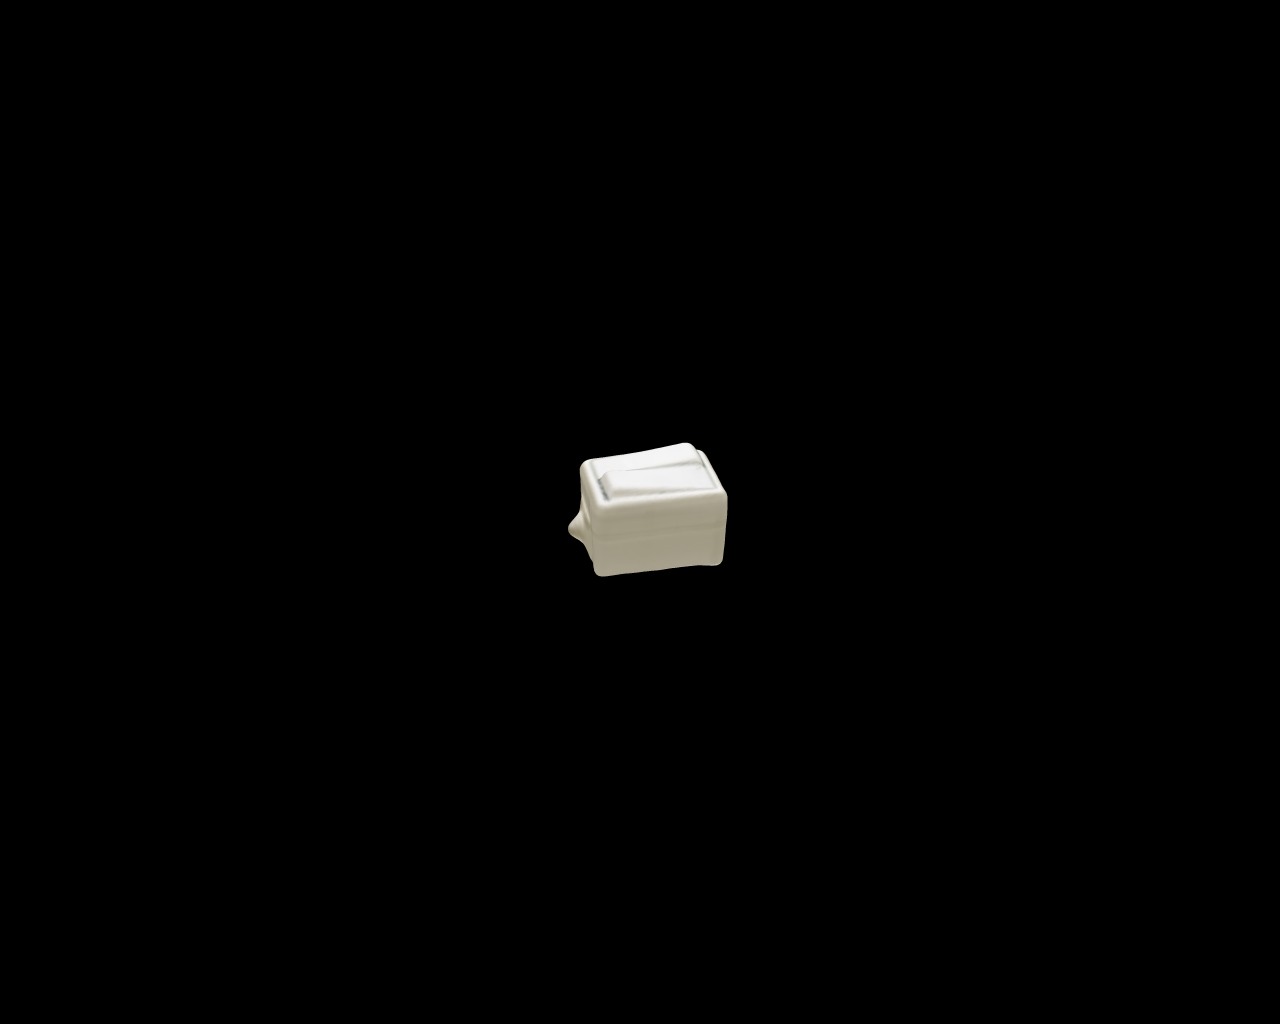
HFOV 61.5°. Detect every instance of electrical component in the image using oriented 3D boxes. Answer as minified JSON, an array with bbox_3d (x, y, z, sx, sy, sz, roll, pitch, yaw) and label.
[{"bbox_3d":[0.001,-0.003,0.650,0.096,0.061,0.062,-6,32,-9],"label":"electrical component"}]
